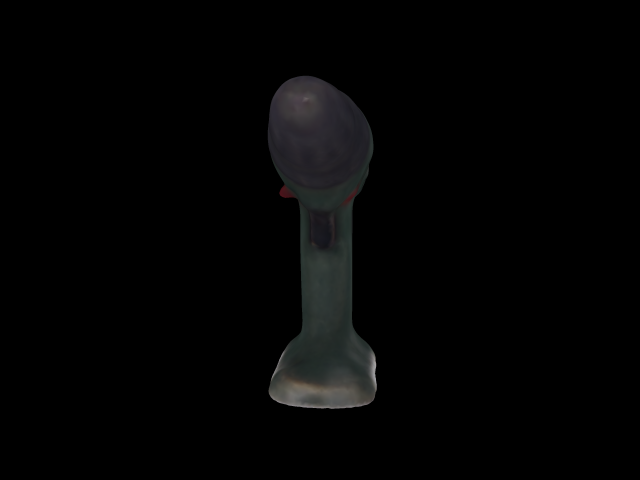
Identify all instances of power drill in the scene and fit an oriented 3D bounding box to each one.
[{"bbox_3d":[0.004,0.001,0.400,0.075,0.208,0.229,1,11,4],"label":"power drill"}]
